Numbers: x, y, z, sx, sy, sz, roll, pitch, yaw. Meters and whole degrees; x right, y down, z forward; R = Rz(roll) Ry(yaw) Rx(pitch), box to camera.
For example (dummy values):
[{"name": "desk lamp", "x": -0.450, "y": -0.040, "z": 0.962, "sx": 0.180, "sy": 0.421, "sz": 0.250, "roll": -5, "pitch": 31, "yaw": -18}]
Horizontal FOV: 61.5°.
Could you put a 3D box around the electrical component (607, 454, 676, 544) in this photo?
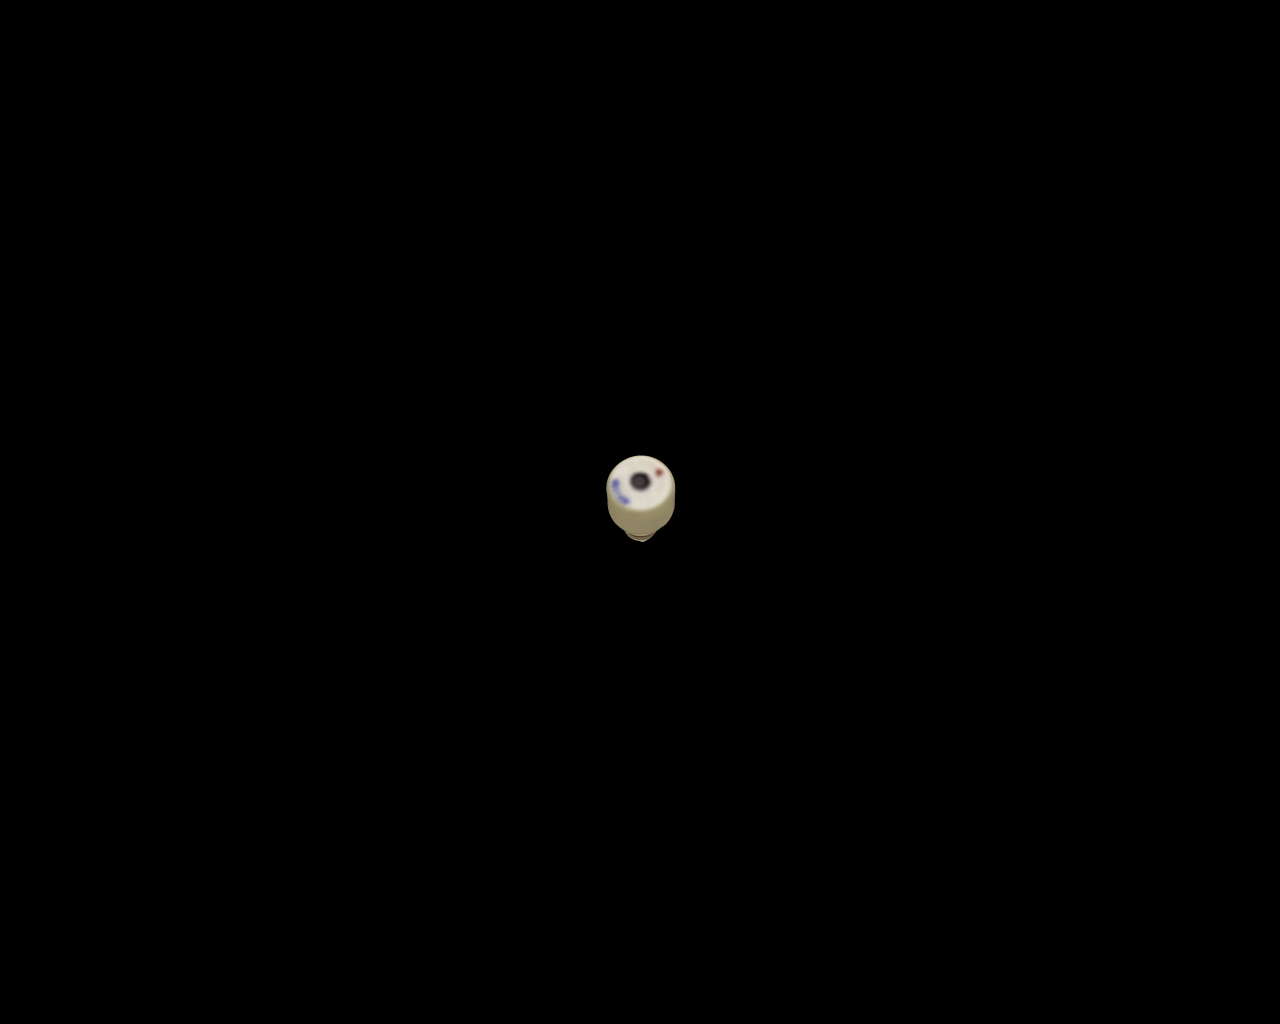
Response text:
[{"name": "electrical component", "x": 0.001, "y": -0.003, "z": 0.650, "sx": 0.040, "sy": 0.040, "sz": 0.078, "roll": 0, "pitch": -27, "yaw": 0}]
